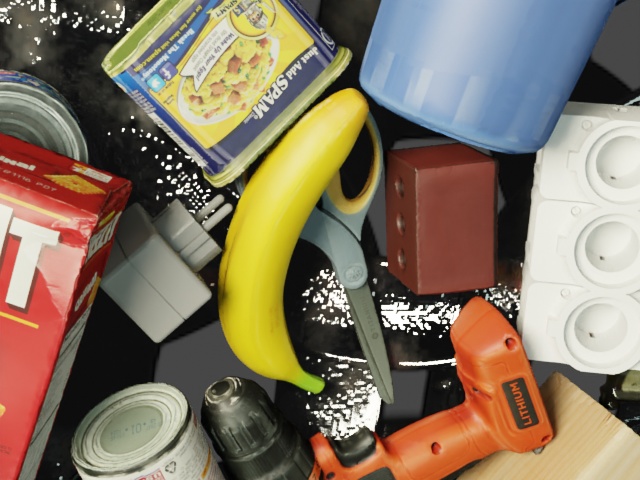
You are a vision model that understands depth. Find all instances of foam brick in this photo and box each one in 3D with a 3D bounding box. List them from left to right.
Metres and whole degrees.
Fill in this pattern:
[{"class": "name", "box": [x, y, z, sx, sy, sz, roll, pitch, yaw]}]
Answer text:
[{"class": "foam brick", "box": [0.070, -0.013, 0.622, 0.051, 0.053, 0.078, -8, 108, -16]}]

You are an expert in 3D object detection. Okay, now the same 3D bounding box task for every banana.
[{"class": "banana", "box": [-0.021, 0.006, 0.593, 0.069, 0.037, 0.198, -7, 126, -24]}]

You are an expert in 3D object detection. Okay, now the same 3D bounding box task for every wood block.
[{"class": "wood block", "box": [0.130, 0.200, 0.690, 0.090, 0.091, 0.206, 41, 92, -25]}]

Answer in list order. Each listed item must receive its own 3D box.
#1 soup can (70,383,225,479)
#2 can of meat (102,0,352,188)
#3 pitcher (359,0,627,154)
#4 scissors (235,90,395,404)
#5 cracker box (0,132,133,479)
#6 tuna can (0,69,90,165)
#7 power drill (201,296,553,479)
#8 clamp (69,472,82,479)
[{"class": "soup can", "box": [-0.085, 0.137, 0.579, 0.068, 0.069, 0.102, -25, 122, -10]}, {"class": "can of meat", "box": [-0.049, -0.093, 0.554, 0.102, 0.057, 0.084, -45, 113, -1]}, {"class": "pitcher", "box": [0.117, -0.171, 0.549, 0.149, 0.145, 0.243, 22, 106, 6]}, {"class": "scissors", "box": [-0.001, 0.013, 0.628, 0.096, 0.016, 0.202, -6, 110, -14]}, {"class": "cracker box", "box": [-0.203, 0.048, 0.507, 0.164, 0.072, 0.214, 20, 107, -4]}, {"class": "tuna can", "box": [-0.162, -0.042, 0.545, 0.086, 0.034, 0.086, -6, 109, -17]}, {"class": "power drill", "box": [0.037, 0.113, 0.637, 0.187, 0.057, 0.184, -30, 127, -4]}, {"class": "clamp", "box": [-0.149, 0.156, 0.612, 0.120, 0.039, 0.171, 7, 109, -23]}]
